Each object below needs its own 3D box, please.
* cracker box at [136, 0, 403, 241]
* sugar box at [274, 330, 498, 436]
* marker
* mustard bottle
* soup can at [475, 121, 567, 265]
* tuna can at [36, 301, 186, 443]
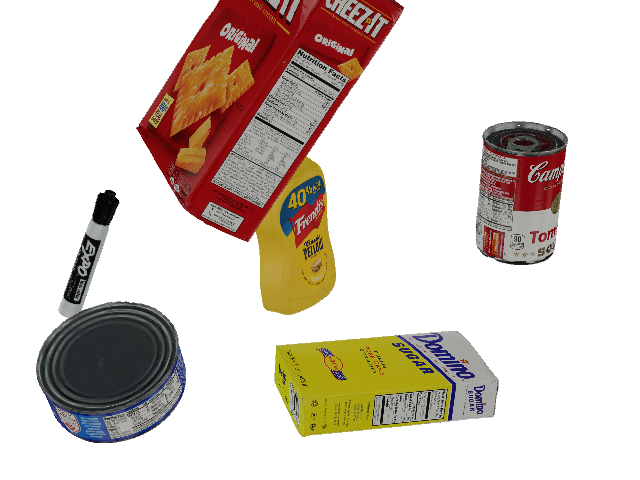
[{"bbox_3d":[-0.050,-0.131,0.838,0.072,0.214,0.164,26,16,-32],"label":"cracker box"},{"bbox_3d":[0.056,0.122,0.931,0.176,0.048,0.093,-6,26,-15],"label":"sugar box"},{"bbox_3d":[-0.197,0.012,0.909,0.020,0.121,0.020,20,21,-8],"label":"marker"},{"bbox_3d":[-0.030,-0.027,1.096,0.058,0.191,0.096,12,29,36],"label":"mustard bottle"},{"bbox_3d":[0.165,-0.039,0.885,0.068,0.102,0.068,0,27,0],"label":"soup can"},{"bbox_3d":[-0.125,0.079,0.646,0.086,0.034,0.086,-4,44,4],"label":"tuna can"}]
